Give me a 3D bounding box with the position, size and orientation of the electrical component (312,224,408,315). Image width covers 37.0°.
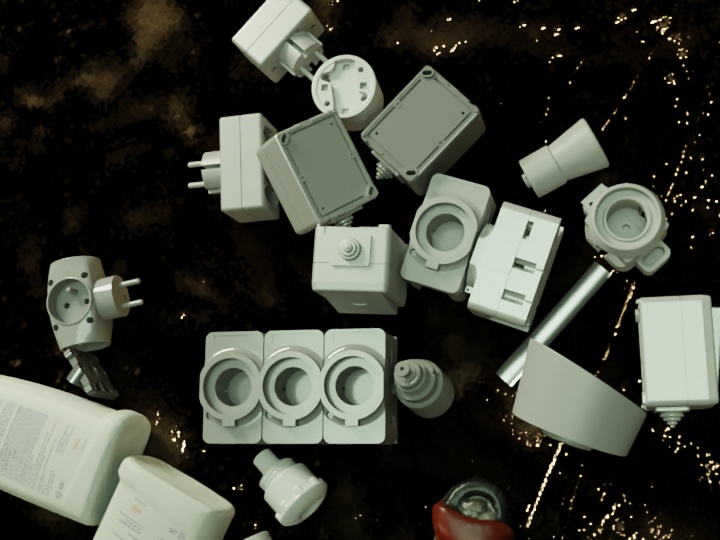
[{"bbox_3d":[0.000,0.000,0.862,0.062,0.096,0.061,1,80,13],"label":"electrical component"}]

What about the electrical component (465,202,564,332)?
[{"bbox_3d":[0.121,-0.003,0.858,0.056,0.050,0.089,18,85,16],"label":"electrical component"}]

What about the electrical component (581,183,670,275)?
[{"bbox_3d":[0.208,-0.035,0.841,0.058,0.057,0.078,-42,74,3],"label":"electrical component"}]

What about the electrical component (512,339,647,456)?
[{"bbox_3d":[0.164,0.098,0.806,0.099,0.099,0.064,20,91,16],"label":"electrical component"}]

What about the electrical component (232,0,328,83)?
[{"bbox_3d":[-0.058,-0.194,0.937,0.077,0.047,0.065,43,91,17],"label":"electrical component"}]

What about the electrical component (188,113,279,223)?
[{"bbox_3d":[-0.113,-0.085,0.930,0.076,0.047,0.083,-5,79,12],"label":"electrical component"}]

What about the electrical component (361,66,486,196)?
[{"bbox_3d":[0.049,-0.108,0.889,0.096,0.061,0.062,-46,73,2],"label":"electrical component"}]

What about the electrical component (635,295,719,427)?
[{"bbox_3d":[0.242,0.070,0.810,0.061,0.062,0.096,-3,79,13],"label":"electrical component"}]

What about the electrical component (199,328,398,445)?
[{"bbox_3d":[-0.048,0.096,0.874,0.150,0.062,0.089,-2,79,13],"label":"electrical component"}]

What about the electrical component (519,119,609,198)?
[{"bbox_3d":[0.162,-0.087,0.870,0.065,0.044,0.044,-29,75,11],"label":"electrical component"}]

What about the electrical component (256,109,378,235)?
[{"bbox_3d":[-0.035,-0.073,0.890,0.062,0.061,0.096,-28,93,-26],"label":"electrical component"}]

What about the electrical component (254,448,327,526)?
[{"bbox_3d":[-0.061,0.172,0.873,0.048,0.048,0.062,-47,66,1],"label":"electrical component"}]

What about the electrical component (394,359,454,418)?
[{"bbox_3d":[0.046,0.089,0.848,0.040,0.078,0.040,-9,64,20],"label":"electrical component"}]

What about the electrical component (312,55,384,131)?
[{"bbox_3d":[-0.008,-0.149,0.917,0.055,0.047,0.055,-2,79,13],"label":"electrical component"}]

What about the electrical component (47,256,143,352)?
[{"bbox_3d":[-0.227,0.027,0.938,0.079,0.044,0.077,-12,77,10],"label":"electrical component"}]

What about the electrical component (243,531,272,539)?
[{"bbox_3d":[-0.062,0.245,0.859,0.079,0.043,0.077,-29,75,7],"label":"electrical component"}]

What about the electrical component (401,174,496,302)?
[{"bbox_3d":[0.072,-0.026,0.871,0.050,0.056,0.089,17,84,16],"label":"electrical component"}]
